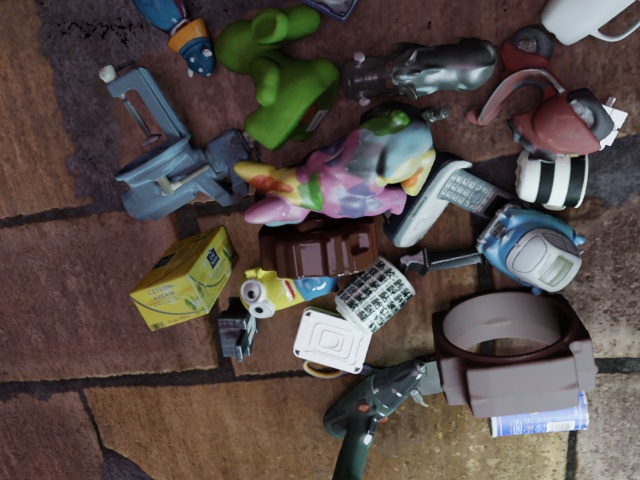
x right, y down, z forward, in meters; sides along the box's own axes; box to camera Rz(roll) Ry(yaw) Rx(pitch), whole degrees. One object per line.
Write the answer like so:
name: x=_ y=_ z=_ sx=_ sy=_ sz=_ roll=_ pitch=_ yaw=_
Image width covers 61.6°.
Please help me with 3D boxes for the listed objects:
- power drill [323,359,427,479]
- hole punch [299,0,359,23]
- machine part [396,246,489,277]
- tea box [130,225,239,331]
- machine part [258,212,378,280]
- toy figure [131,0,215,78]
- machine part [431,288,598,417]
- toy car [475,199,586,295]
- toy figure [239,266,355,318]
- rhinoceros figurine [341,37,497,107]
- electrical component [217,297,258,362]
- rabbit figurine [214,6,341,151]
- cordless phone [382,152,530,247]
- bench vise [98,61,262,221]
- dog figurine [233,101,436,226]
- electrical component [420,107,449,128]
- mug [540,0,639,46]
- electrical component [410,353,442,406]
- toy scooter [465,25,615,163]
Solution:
power drill: x=0.073 y=0.304 z=0.837 sx=0.086 sy=0.207 sz=0.232 roll=29 pitch=137 yaw=-20
hole punch: x=0.013 y=-0.341 z=0.644 sx=0.142 sy=0.116 sz=0.092 roll=28 pitch=151 yaw=1
machine part: x=0.184 y=0.029 z=0.795 sx=0.139 sy=0.084 sz=0.039 roll=-7 pitch=67 yaw=0
tea box: x=-0.193 y=0.051 z=0.793 sx=0.098 sy=0.170 sz=0.068 roll=-19 pitch=111 yaw=13
machine part: x=-0.002 y=-0.002 z=0.749 sx=0.179 sy=0.179 sz=0.056 roll=-4 pitch=109 yaw=9
toy figure: x=-0.189 y=-0.287 z=0.708 sx=0.058 sy=0.064 sz=0.154 roll=-46 pitch=110 yaw=-17
machine part: x=0.264 y=0.149 z=0.761 sx=0.202 sy=0.201 sz=0.087 roll=-9 pitch=110 yaw=11
toy car: x=0.299 y=0.017 z=0.735 sx=0.161 sy=0.103 sz=0.109 roll=23 pitch=110 yaw=-31
toy figure: x=-0.039 y=0.063 z=0.829 sx=0.180 sy=0.089 sz=0.082 roll=-24 pitch=80 yaw=6
rhinoceros figurine: x=0.122 y=-0.208 z=0.676 sx=0.190 sy=0.112 sz=0.073 roll=-6 pitch=115 yaw=1
electrical component: x=-0.133 y=0.149 z=0.855 sx=0.048 sy=0.119 sz=0.074 roll=-2 pitch=116 yaw=7
rabbit figurine: x=-0.067 y=-0.222 z=0.686 sx=0.170 sy=0.121 sz=0.159 roll=44 pitch=131 yaw=8
cordless phone: x=0.192 y=-0.038 z=0.763 sx=0.184 sy=0.089 sz=0.146 roll=23 pitch=114 yaw=-19
bench vise: x=-0.205 y=-0.141 z=0.743 sx=0.224 sy=0.129 sz=0.240 roll=-25 pitch=112 yaw=14
dog figurine: x=0.008 y=-0.082 z=0.660 sx=0.219 sy=0.108 sz=0.191 roll=-9 pitch=157 yaw=-17
electrical component: x=0.126 y=-0.156 z=0.722 sx=0.063 sy=0.094 sz=0.021 roll=-35 pitch=107 yaw=-20
mug: x=0.328 y=-0.281 z=0.641 sx=0.109 sy=0.081 sz=0.107 roll=39 pitch=123 yaw=-14
electrical component: x=0.192 y=0.229 z=0.884 sx=0.102 sy=0.045 sz=0.078 roll=-5 pitch=110 yaw=-2
toy scooter: x=0.264 y=-0.164 z=0.679 sx=0.135 sy=0.075 sz=0.184 roll=-38 pitch=72 yaw=26
